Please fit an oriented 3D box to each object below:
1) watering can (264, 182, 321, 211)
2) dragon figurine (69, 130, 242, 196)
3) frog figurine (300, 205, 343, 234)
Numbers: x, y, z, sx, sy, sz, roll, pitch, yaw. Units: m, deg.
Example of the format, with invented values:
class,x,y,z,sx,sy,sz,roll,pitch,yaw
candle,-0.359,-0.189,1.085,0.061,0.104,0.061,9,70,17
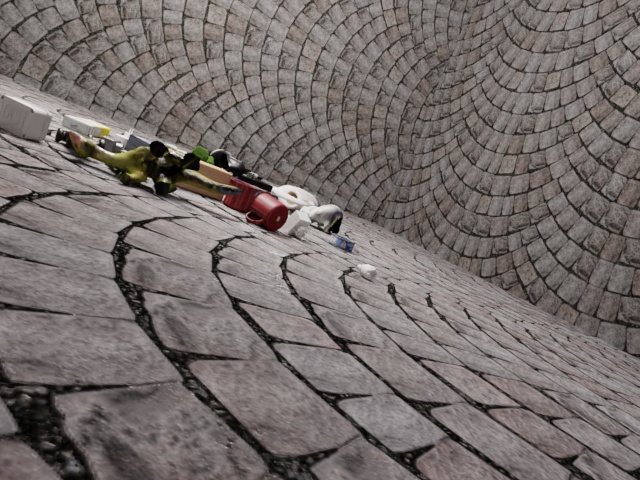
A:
class,x,y,z,sx,sy,sz,roll,pitch,yaw
watering can,-0.142,-0.198,2.307,0.351,0.103,0.223,28,7,34
dragon figurine,-0.419,-0.182,1.298,0.407,0.122,0.244,19,0,-43
frog figurine,0.006,-0.101,2.003,0.161,0.120,0.138,38,31,24
